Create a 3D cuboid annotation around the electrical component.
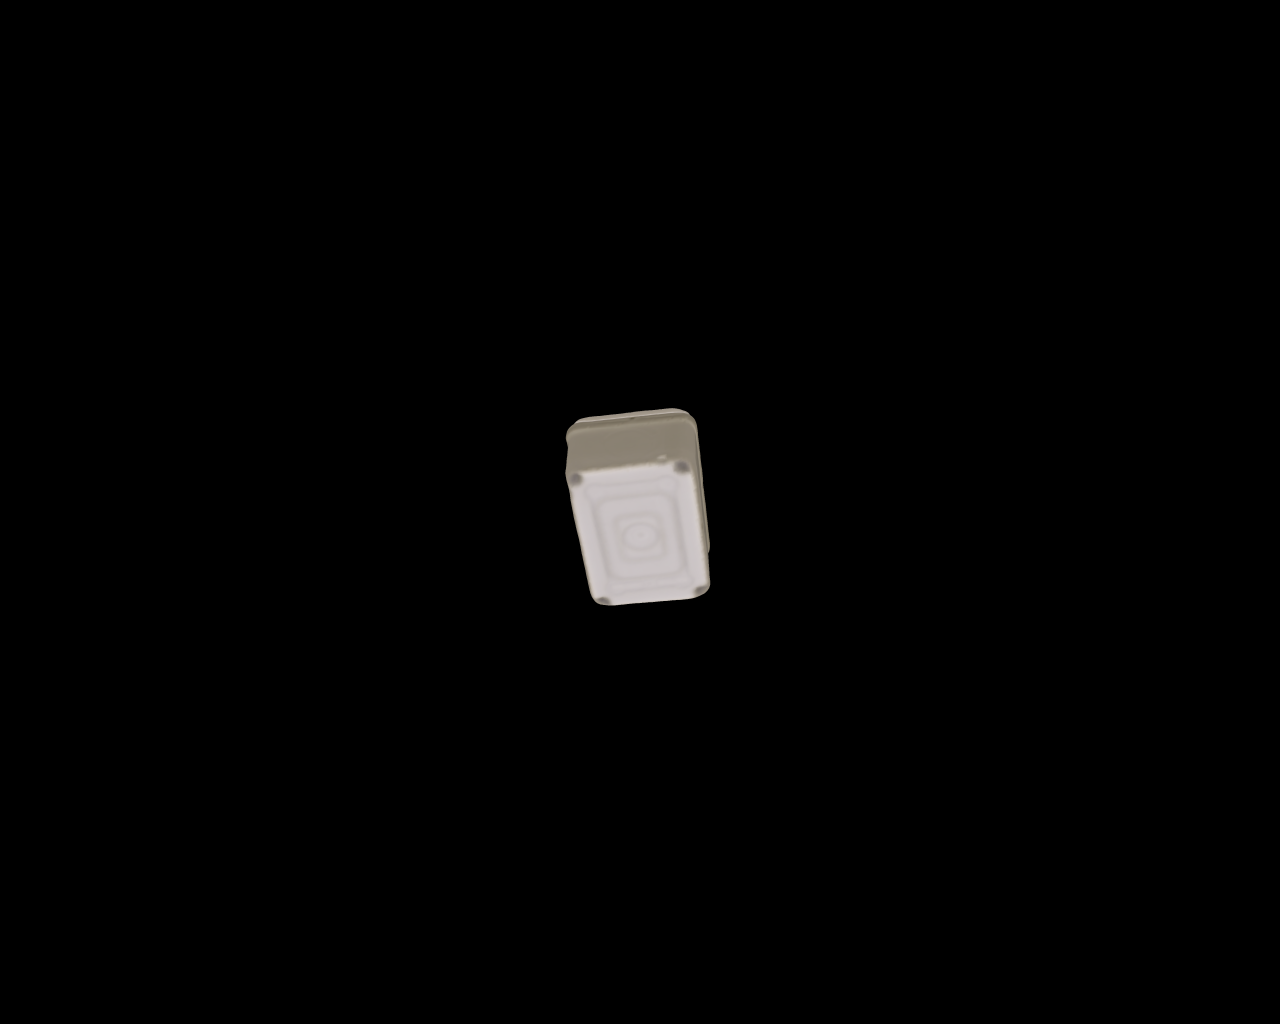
[{"bbox_3d":[0.001,-0.003,0.650,0.078,0.113,0.057,-5,39,5],"label":"electrical component"}]
